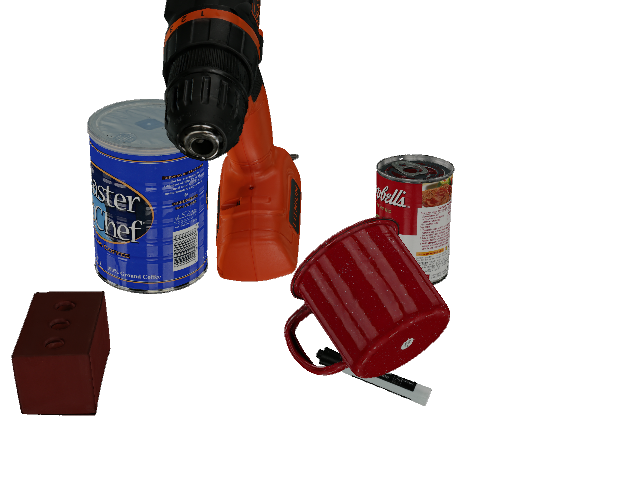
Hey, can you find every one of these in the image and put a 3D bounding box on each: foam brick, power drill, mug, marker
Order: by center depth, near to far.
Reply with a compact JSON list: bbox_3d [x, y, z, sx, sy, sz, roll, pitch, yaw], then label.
[{"bbox_3d":[-0.050,-0.064,0.634,0.057,0.184,0.187,-3,-45,5],"label":"power drill"},{"bbox_3d":[-0.179,0.078,0.745,0.053,0.051,0.078,0,31,-3],"label":"foam brick"},{"bbox_3d":[0.028,0.050,0.758,0.117,0.081,0.093,-35,-24,2],"label":"mug"},{"bbox_3d":[0.052,0.136,1.077,0.121,0.020,0.020,21,4,12],"label":"marker"}]

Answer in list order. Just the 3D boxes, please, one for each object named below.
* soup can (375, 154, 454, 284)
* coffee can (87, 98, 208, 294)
[{"bbox_3d":[0.083,-0.018,0.948,0.068,0.102,0.068,0,23,0],"label":"soup can"},{"bbox_3d":[-0.148,-0.039,0.931,0.103,0.140,0.103,3,30,-2],"label":"coffee can"}]
